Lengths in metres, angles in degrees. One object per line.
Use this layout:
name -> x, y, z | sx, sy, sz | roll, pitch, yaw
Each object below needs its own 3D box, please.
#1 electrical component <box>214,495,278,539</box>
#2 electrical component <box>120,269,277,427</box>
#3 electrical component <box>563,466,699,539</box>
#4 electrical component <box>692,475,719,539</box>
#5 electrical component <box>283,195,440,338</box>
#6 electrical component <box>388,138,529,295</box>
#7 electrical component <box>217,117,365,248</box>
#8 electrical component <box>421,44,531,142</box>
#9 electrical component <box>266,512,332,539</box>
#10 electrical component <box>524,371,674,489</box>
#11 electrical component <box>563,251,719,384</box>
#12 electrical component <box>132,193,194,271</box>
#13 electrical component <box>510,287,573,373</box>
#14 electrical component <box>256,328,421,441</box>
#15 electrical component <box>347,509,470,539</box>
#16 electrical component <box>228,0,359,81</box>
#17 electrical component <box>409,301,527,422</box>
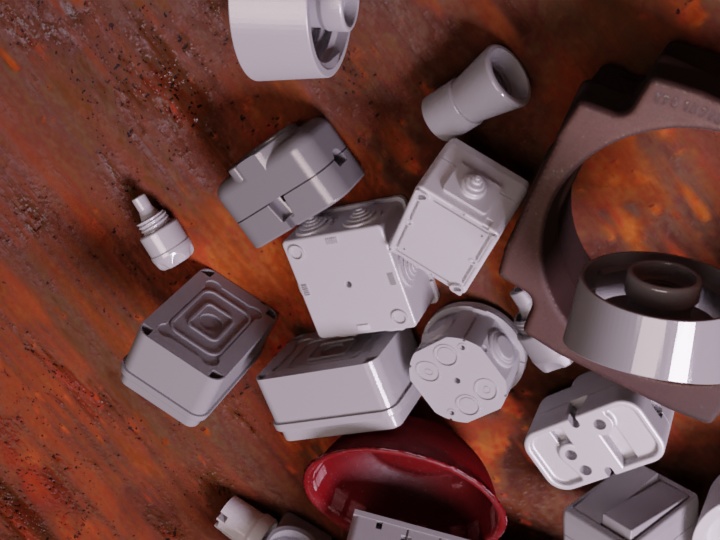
electrical component -> -0.105, 0.234, 0.985 | 0.046, 0.040, 0.040 | 32, 127, 13
electrical component -> -0.126, 0.060, 0.847 | 0.078, 0.113, 0.057 | 33, 124, 5
electrical component -> 0.201, 0.182, 0.781 | 0.062, 0.096, 0.061 | 26, 132, 46
electrical component -> 0.292, 0.182, 0.754 | 0.108, 0.060, 0.108 | 11, 122, 19
electrical component -> 0.000, 0.000, 0.792 | 0.100, 0.048, 0.099 | -9, 114, 29
electrical component -> 0.068, -0.041, 0.714 | 0.062, 0.061, 0.096 | 32, 148, 5
electrical component -> -0.053, -0.066, 0.775 | 0.095, 0.053, 0.059 | -28, 104, 35
electrical component -> 0.072, -0.111, 0.698 | 0.065, 0.044, 0.044 | -28, 104, 40
electrical component -> -0.025, 0.292, 0.949 | 0.150, 0.089, 0.061 | 29, 126, 7
electrical component -> 0.172, 0.109, 0.768 | 0.095, 0.059, 0.053 | -29, 103, 35
electrical component -> 0.165, 0.030, 0.599 | 0.099, 0.099, 0.064 | 12, 116, 19
electrical component -> -0.161, -0.032, 0.858 | 0.035, 0.035, 0.061 | -22, 105, 33
electrical component -> 0.129, 0.037, 0.756 | 0.043, 0.043, 0.062 | -27, 104, 34
electrical component -> -0.012, 0.085, 0.829 | 0.113, 0.078, 0.057 | -12, 110, 30
electrical component -> 0.073, 0.266, 0.865 | 0.186, 0.060, 0.105 | 14, 142, 4
electrical component -> -0.034, -0.171, 0.674 | 0.060, 0.108, 0.108 | 6, 121, 15
electrical component -> 0.079, 0.068, 0.793 | 0.080, 0.051, 0.080 | 12, 122, 19
